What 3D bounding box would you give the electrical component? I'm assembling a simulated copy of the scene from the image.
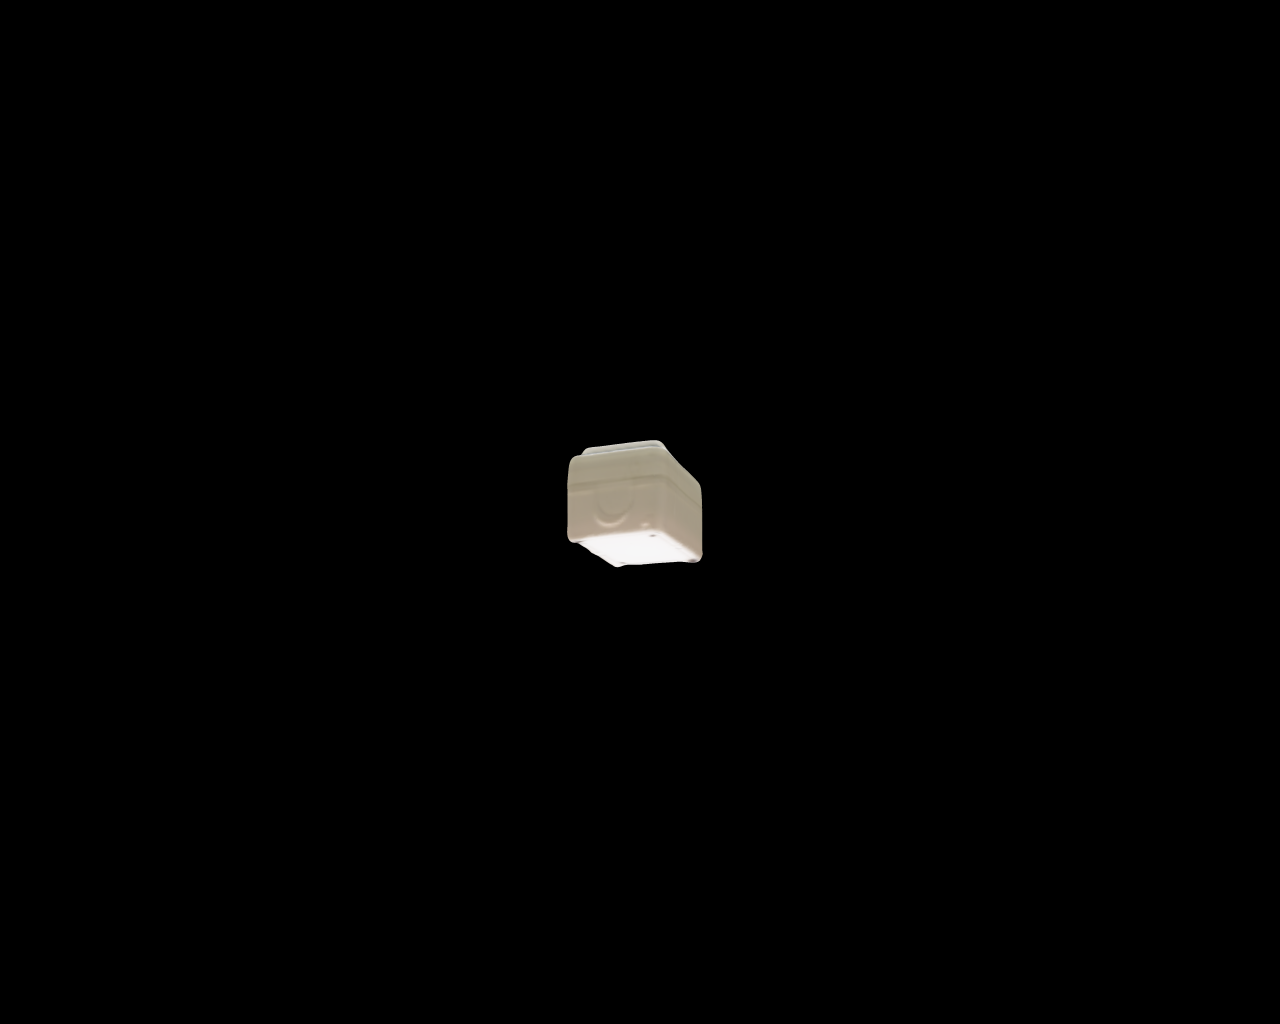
[{"bbox_3d":[0.001,-0.003,0.650,0.062,0.061,0.096,-6,-17,19],"label":"electrical component"}]
